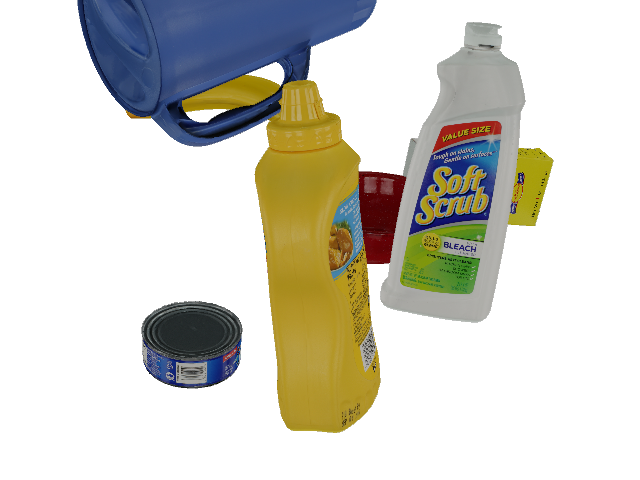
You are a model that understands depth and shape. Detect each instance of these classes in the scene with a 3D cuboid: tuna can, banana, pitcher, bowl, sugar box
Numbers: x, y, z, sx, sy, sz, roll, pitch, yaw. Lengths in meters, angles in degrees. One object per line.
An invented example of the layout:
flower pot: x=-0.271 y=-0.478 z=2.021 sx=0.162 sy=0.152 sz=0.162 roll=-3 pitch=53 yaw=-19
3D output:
tuna can: x=-0.110 y=0.089 z=0.916 sx=0.086 sy=0.034 sz=0.086 roll=3 pitch=30 yaw=-2
banana: x=-0.105 y=-0.145 z=1.105 sx=0.198 sy=0.037 sz=0.069 roll=9 pitch=47 yaw=19
pitcher: x=-0.068 y=-0.192 z=0.906 sx=0.242 sy=0.149 sz=0.145 roll=-24 pitch=44 yaw=-30
bowl: x=0.055 y=-0.019 z=1.141 sx=0.162 sy=0.055 sz=0.162 roll=3 pitch=26 yaw=-1
sugar box: x=0.187 y=-0.069 z=1.296 sx=0.176 sy=0.093 sz=0.048 roll=1 pitch=25 yaw=-20

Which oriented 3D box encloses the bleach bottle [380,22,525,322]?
bleach bottle: x=0.115 y=-0.060 z=0.916 sx=0.103 sy=0.251 sz=0.068 roll=9 pitch=18 yaw=13

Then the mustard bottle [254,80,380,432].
mustard bottle: x=-0.002 y=0.005 z=0.605 sx=0.058 sy=0.191 sz=0.096 roll=1 pitch=21 yaw=16
